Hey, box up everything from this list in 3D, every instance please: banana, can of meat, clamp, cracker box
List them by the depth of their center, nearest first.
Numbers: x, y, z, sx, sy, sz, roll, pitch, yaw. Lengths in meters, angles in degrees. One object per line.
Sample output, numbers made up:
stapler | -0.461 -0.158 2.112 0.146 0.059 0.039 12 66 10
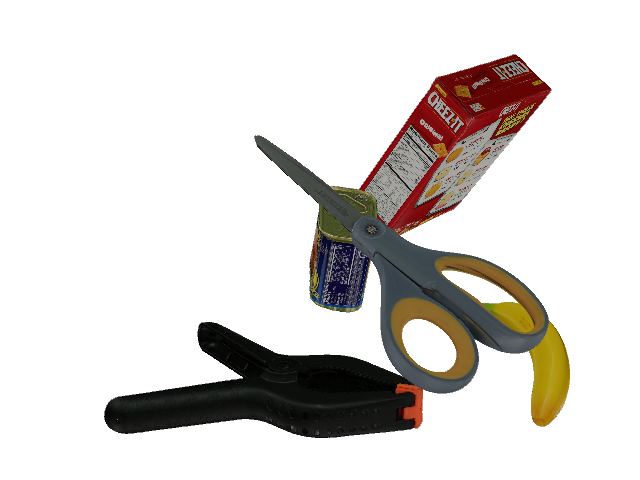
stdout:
clamp | -0.029 0.102 0.770 0.210 0.036 0.164 3 19 11
can of meat | 0.020 0.008 1.033 0.057 0.084 0.102 7 30 -4
banana | 0.228 0.122 1.138 0.069 0.037 0.198 -25 34 3
cracker box | 0.144 -0.105 1.226 0.163 0.072 0.214 -24 -24 -45

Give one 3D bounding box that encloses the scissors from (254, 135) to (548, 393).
scissors | 0.023 0.013 0.573 0.202 0.016 0.096 28 52 16
